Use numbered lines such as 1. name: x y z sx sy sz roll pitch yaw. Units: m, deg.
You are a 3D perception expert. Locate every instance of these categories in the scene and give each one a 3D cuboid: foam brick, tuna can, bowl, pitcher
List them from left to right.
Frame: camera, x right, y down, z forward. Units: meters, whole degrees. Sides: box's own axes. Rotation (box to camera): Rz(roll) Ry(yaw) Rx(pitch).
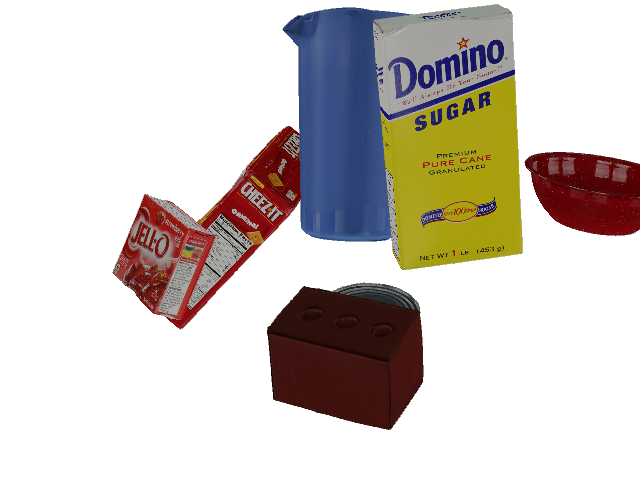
1. foam brick: 0.015 0.068 0.622 0.078 0.051 0.052 11 31 22
2. pitcher: 0.047 -0.124 1.145 0.149 0.243 0.144 5 8 23
3. tuna can: 0.044 0.073 0.936 0.086 0.034 0.086 1 28 -1
4. bowl: 0.290 -0.046 1.115 0.162 0.055 0.162 6 20 -2

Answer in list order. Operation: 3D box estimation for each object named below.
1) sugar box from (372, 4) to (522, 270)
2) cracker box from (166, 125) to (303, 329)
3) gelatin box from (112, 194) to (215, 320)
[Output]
1. sugar box: 0.092 -0.072 0.757 0.093 0.176 0.048 -9 22 -4
2. cracker box: -0.100 -0.018 1.229 0.214 0.072 0.164 -46 7 26
3. gelatin box: -0.127 0.012 0.852 0.030 0.073 0.089 17 11 -38
